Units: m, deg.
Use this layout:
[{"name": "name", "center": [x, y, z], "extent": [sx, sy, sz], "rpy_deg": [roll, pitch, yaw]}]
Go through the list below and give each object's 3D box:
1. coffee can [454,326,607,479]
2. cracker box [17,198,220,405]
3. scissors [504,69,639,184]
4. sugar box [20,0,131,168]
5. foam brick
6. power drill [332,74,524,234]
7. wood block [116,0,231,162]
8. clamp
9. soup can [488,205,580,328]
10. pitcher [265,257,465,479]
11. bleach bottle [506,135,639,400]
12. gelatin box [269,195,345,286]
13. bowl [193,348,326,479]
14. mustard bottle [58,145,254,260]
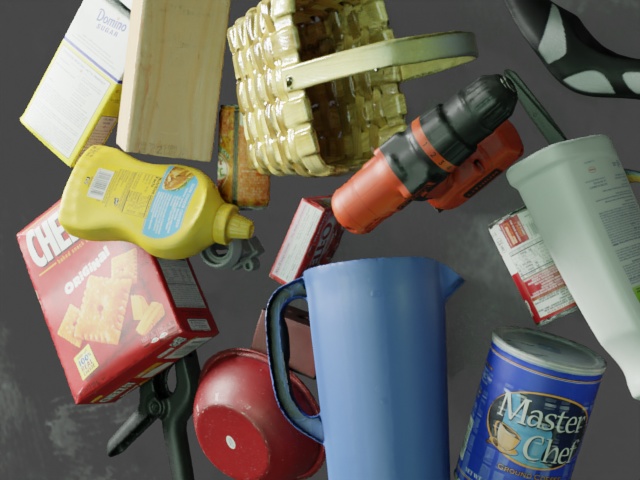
[{"name": "coffee can", "center": [0.187, 0.161, 0.958], "extent": [0.103, 0.102, 0.140], "rpy_deg": [19, 102, 23]}, {"name": "cracker box", "center": [-0.223, 0.046, 1.148], "extent": [0.164, 0.072, 0.214], "rpy_deg": [-34, 70, 24]}, {"name": "scissors", "center": [0.243, -0.078, 0.959], "extent": [0.096, 0.016, 0.202], "rpy_deg": [-21, 85, 24]}, {"name": "sugar box", "center": [-0.252, -0.177, 1.176], "extent": [0.093, 0.048, 0.176], "rpy_deg": [40, 106, 18]}, {"name": "foam brick", "center": [-0.022, 0.102, 1.083], "extent": [0.078, 0.052, 0.051], "rpy_deg": [18, 102, 22]}, {"name": "power drill", "center": [0.114, -0.077, 0.928], "extent": [0.185, 0.187, 0.057], "rpy_deg": [-37, 77, 25]}, {"name": "wood block", "center": [-0.147, -0.190, 1.082], "extent": [0.090, 0.091, 0.206], "rpy_deg": [6, 99, -16]}, {"name": "clamp", "center": [-0.164, 0.191, 1.166], "extent": [0.120, 0.039, 0.171], "rpy_deg": [28, 106, 22]}, {"name": "soup can", "center": [0.203, 0.019, 0.958], "extent": [0.069, 0.068, 0.102], "rpy_deg": [-29, 81, 25]}, {"name": "pitcher", "center": [0.047, 0.139, 0.984], "extent": [0.149, 0.144, 0.243], "rpy_deg": [-15, 76, 52]}, {"name": "bleach bottle", "center": [0.249, 0.039, 0.894], "extent": [0.068, 0.102, 0.251], "rpy_deg": [-31, 76, 48]}, {"name": "gelatin box", "center": [-0.007, 0.001, 1.056], "extent": [0.030, 0.073, 0.089], "rpy_deg": [28, 106, 20]}, {"name": "bowl", "center": [-0.074, 0.193, 1.085], "extent": [0.162, 0.055, 0.162], "rpy_deg": [16, 122, 27]}, {"name": "mustard bottle", "center": [-0.157, -0.031, 1.064], "extent": [0.192, 0.058, 0.096], "rpy_deg": [13, 66, 15]}]
